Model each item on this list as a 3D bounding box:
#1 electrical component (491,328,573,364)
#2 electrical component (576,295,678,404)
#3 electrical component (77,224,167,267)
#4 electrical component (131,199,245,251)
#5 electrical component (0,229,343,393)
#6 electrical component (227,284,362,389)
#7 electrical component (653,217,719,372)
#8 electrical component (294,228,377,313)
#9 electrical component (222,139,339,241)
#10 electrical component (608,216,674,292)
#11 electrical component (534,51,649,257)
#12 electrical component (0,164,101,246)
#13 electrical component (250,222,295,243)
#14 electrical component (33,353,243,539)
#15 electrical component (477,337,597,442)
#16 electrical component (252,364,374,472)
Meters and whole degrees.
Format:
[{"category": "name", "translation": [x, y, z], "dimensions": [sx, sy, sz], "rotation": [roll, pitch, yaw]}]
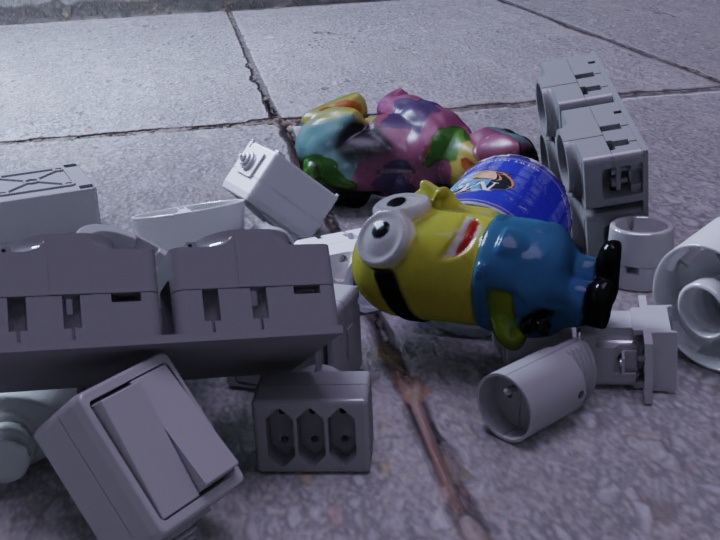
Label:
[{"category": "electrical component", "translation": [0.118, 0.043, 0.740], "dimensions": [0.046, 0.040, 0.040], "rotation": [-13, 22, -9]}, {"category": "electrical component", "translation": [0.174, 0.051, 0.707], "dimensions": [0.064, 0.042, 0.081], "rotation": [-2, 20, 12]}, {"category": "electrical component", "translation": [-0.156, 0.026, 0.717], "dimensions": [0.108, 0.060, 0.108], "rotation": [34, 17, -11]}, {"category": "electrical component", "translation": [-0.149, -0.035, 0.943], "dimensions": [0.099, 0.064, 0.099], "rotation": [-2, 21, 1]}, {"category": "electrical component", "translation": [-0.117, 0.023, 0.601], "dimensions": [0.186, 0.060, 0.105], "rotation": [-2, -16, -22]}, {"category": "electrical component", "translation": [-0.053, 0.045, 0.721], "dimensions": [0.096, 0.061, 0.061], "rotation": [5, 22, 19]}, {"category": "electrical component", "translation": [0.246, 0.017, 0.714], "dimensions": [0.064, 0.099, 0.099], "rotation": [-23, 28, -31]}, {"category": "electrical component", "translation": [0.000, 0.000, 0.851], "dimensions": [0.089, 0.050, 0.056], "rotation": [-12, 22, -23]}, {"category": "electrical component", "translation": [-0.081, -0.073, 0.993], "dimensions": [0.096, 0.061, 0.062], "rotation": [35, -2, -35]}, {"category": "electrical component", "translation": [0.226, -0.014, 0.866], "dimensions": [0.055, 0.047, 0.055], "rotation": [-2, 21, 1]}, {"category": "electrical component", "translation": [0.201, -0.103, 0.954], "dimensions": [0.060, 0.105, 0.186], "rotation": [-9, 36, 3]}, {"category": "electrical component", "translation": [-0.314, -0.060, 1.040], "dimensions": [0.109, 0.056, 0.109], "rotation": [-11, 22, -21]}, {"category": "electrical component", "translation": [-0.079, -0.020, 0.932], "dimensions": [0.040, 0.040, 0.046], "rotation": [-8, 16, -13]}, {"category": "electrical component", "translation": [-0.106, 0.099, 0.545], "dimensions": [0.061, 0.096, 0.062], "rotation": [-37, -6, 41]}, {"category": "electrical component", "translation": [0.115, 0.071, 0.658], "dimensions": [0.081, 0.043, 0.043], "rotation": [-19, 26, -38]}, {"category": "electrical component", "translation": [-0.025, 0.081, 0.642], "dimensions": [0.066, 0.047, 0.076], "rotation": [-1, 21, 4]}]
